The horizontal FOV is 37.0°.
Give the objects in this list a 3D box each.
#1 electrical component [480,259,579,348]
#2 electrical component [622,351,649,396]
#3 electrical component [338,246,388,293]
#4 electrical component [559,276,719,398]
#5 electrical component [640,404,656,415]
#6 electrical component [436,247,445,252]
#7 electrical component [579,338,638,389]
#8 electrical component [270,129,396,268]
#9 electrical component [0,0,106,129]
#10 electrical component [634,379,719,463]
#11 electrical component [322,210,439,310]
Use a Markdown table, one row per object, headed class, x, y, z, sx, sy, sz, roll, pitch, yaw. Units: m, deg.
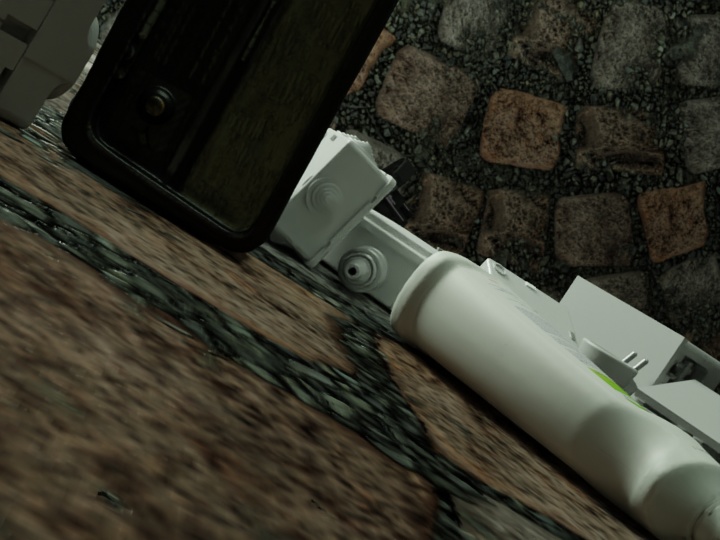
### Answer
| class | x | y | z | sx | sy | sz | roll | pitch | yaw |
| --- | --- | --- | --- | --- | --- | --- | --- | --- | --- |
| electrical component | 0.118 | 0.047 | 0.809 | 0.100 | 0.048 | 0.099 | 31 | 28 | -18 |
| electrical component | 0.187 | 0.090 | 0.831 | 0.043 | 0.079 | 0.077 | 53 | -2 | -17 |
| electrical component | 0.000 | 0.000 | 0.788 | 0.035 | 0.035 | 0.061 | 33 | 7 | 8 |
| electrical component | 0.223 | 0.087 | 0.934 | 0.060 | 0.105 | 0.186 | 31 | 5 | -21 |
| electrical component | 0.181 | 0.115 | 0.716 | 0.055 | 0.047 | 0.055 | 33 | 5 | -3 |
| electrical component | 0.101 | 0.028 | 1.044 | 0.089 | 0.055 | 0.050 | 32 | 4 | -15 |
| electrical component | 0.158 | 0.086 | 0.751 | 0.044 | 0.065 | 0.044 | 32 | 4 | -3 |
| electrical component | -0.029 | -0.057 | 0.801 | 0.048 | 0.100 | 0.099 | 45 | 1 | -18 |
| electrical component | -0.178 | -0.127 | 0.570 | 0.056 | 0.089 | 0.050 | 28 | 6 | -44 |
| electrical component | 0.266 | 0.146 | 0.765 | 0.089 | 0.061 | 0.150 | 0 | 28 | -46 |
| electrical component | 0.030 | -0.002 | 0.876 | 0.109 | 0.056 | 0.109 | 35 | 5 | 30 |
